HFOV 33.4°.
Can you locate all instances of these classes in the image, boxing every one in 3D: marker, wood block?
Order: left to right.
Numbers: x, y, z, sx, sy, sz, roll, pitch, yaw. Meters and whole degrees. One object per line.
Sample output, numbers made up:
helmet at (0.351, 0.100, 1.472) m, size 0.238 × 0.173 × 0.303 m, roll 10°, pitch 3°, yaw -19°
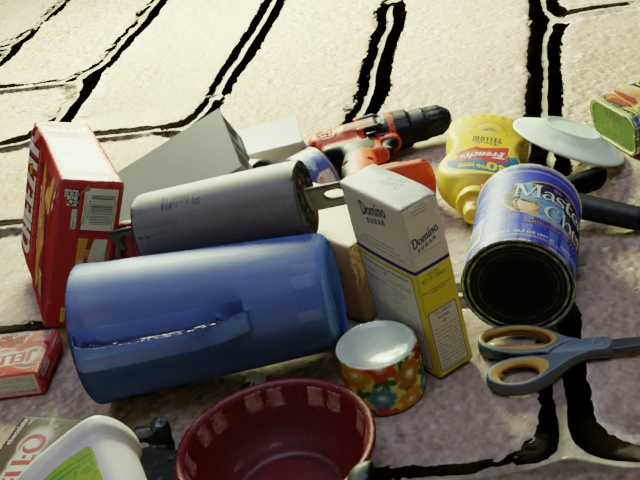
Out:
marker at (-0.072, 0.160, 0.932) m, size 0.020 × 0.020 × 0.121 m, roll -3°, pitch 31°, yaw 17°
wood block at (-0.007, 0.002, 1.106) m, size 0.206 × 0.090 × 0.090 m, roll 17°, pitch 41°, yaw 42°

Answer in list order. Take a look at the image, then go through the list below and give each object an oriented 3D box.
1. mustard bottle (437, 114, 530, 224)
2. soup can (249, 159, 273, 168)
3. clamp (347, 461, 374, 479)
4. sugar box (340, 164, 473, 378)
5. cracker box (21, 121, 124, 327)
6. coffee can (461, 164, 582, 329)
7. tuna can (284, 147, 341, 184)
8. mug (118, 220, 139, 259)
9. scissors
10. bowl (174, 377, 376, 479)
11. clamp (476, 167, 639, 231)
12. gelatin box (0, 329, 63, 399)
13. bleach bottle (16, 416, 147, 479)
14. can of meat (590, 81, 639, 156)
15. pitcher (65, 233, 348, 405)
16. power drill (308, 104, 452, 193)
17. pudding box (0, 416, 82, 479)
mustard bottle at (0.181, -0.075, 1.191) m, size 0.096 × 0.058 × 0.191 m, roll 8°, pitch 34°, yaw 10°
soup can at (-0.108, -0.068, 1.290) m, size 0.102 × 0.068 × 0.068 m, roll 10°, pitch 37°, yaw 35°
clamp at (0.016, 0.248, 0.701) m, size 0.209 × 0.036 × 0.165 m, roll -33°, pitch 49°, yaw -19°
sugar box at (0.077, 0.027, 0.939) m, size 0.048 × 0.176 × 0.093 m, roll -27°, pitch 32°, yaw -23°
cracker box at (-0.277, -0.022, 1.165) m, size 0.072 × 0.164 × 0.214 m, roll 3°, pitch 21°, yaw -24°
coffee can at (0.192, 0.006, 1.004) m, size 0.103 × 0.103 × 0.140 m, roll -3°, pitch 31°, yaw 18°
tuna can at (-0.008, -0.061, 1.218) m, size 0.033 × 0.086 × 0.086 m, roll -29°, pitch 33°, yaw -23°
mug at (-0.168, 0.015, 1.137) m, size 0.093 × 0.081 × 0.117 m, roll -8°, pitch 4°, yaw 6°
scissors at (0.229, 0.103, 0.910) m, size 0.202 × 0.016 × 0.096 m, roll 2°, pitch 34°, yaw 25°
bowl at (-0.030, 0.180, 0.844) m, size 0.162 × 0.055 × 0.162 m, roll -10°, pitch 30°, yaw 6°
clamp at (0.250, -0.039, 1.098) m, size 0.171 × 0.039 × 0.120 m, roll -7°, pitch 24°, yaw -18°
gelatin box at (-0.311, 0.126, 1.076) m, size 0.089 × 0.030 × 0.073 m, roll -9°, pitch 30°, yaw 9°
bleach bottle at (-0.137, 0.243, 0.735) m, size 0.102 × 0.068 × 0.251 m, roll -39°, pitch 45°, yaw 2°
can of meat at (0.375, -0.145, 1.237) m, size 0.084 × 0.057 × 0.102 m, roll -21°, pitch 30°, yaw -9°
pitcher at (-0.103, 0.069, 0.974) m, size 0.243 × 0.145 × 0.149 m, roll -11°, pitch 53°, yaw 7°
power drill at (0.084, -0.100, 1.280) m, size 0.184 × 0.057 × 0.187 m, roll -16°, pitch 27°, yaw 1°
pudding box at (-0.237, 0.202, 0.907) m, size 0.090 × 0.039 × 0.113 m, roll -1°, pitch 32°, yaw 21°
